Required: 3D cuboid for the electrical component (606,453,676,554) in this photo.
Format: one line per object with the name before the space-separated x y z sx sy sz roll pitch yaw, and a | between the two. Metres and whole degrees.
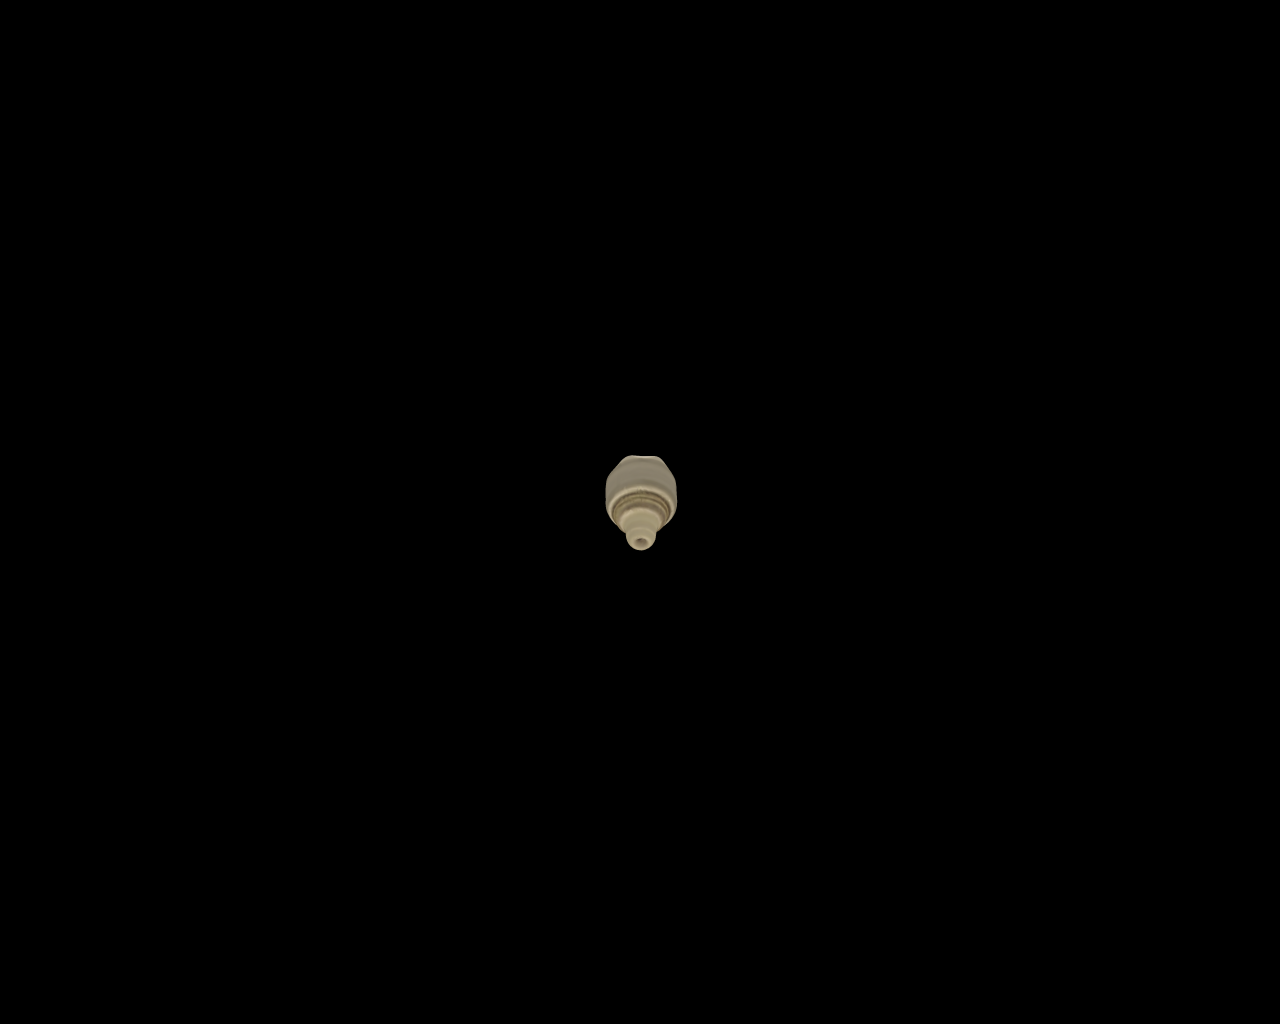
electrical component | 0.001 -0.003 0.650 0.043 0.043 0.062 0 44 0
